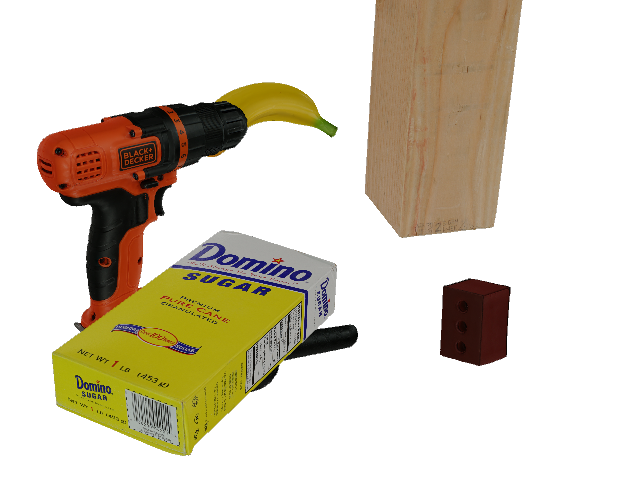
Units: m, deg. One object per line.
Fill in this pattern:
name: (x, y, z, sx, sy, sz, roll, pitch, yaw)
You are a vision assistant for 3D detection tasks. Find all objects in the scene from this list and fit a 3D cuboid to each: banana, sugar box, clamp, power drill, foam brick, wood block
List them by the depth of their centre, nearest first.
sugar box: (-0.070, 0.054, 0.655, 0.093, 0.048, 0.176, 17, 35, 23)
power drill: (-0.134, -0.015, 0.859, 0.184, 0.188, 0.057, -17, 26, -37)
wood block: (0.097, -0.117, 0.873, 0.090, 0.206, 0.091, -7, 30, -16)
banana: (-0.058, -0.119, 1.012, 0.070, 0.037, 0.197, 41, 33, 22)
foam brick: (0.160, 0.084, 1.108, 0.053, 0.078, 0.051, 12, 17, 41)
clamp: (-0.065, 0.118, 1.149, 0.165, 0.036, 0.209, 14, 28, 19)
